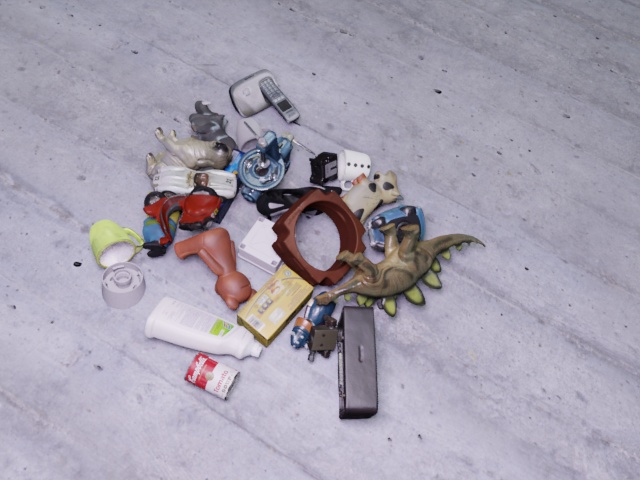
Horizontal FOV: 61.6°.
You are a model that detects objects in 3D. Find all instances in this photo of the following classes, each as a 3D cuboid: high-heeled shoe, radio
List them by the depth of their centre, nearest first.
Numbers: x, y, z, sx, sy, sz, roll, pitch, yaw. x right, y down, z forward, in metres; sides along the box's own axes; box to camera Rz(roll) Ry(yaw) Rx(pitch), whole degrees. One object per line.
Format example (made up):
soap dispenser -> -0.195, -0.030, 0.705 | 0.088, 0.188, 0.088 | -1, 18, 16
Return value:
radio -> 0.079, 0.270, 1.178 | 0.073, 0.131, 0.229 | 4, 62, -4
high-heeled shoe -> -0.048, -0.117, 1.364 | 0.249, 0.145, 0.086 | -25, 69, -17

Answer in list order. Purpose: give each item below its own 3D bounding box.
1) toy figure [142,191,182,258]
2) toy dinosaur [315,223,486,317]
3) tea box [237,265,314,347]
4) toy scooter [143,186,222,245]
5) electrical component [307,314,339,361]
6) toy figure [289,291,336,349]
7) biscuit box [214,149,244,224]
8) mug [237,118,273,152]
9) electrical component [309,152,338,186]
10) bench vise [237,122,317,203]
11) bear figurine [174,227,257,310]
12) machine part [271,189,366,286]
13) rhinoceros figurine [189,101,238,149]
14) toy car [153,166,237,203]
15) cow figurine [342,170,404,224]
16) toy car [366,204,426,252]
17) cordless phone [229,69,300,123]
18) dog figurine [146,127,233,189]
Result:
toy figure -> -0.387, -0.045, 1.321 | 0.089, 0.082, 0.180 | 10, 53, -20
toy dinosaur -> 0.201, 0.059, 1.283 | 0.471, 0.105, 0.198 | -26, 110, -15
tea box -> -0.104, 0.152, 1.255 | 0.098, 0.068, 0.169 | 39, 63, 13
toy scooter -> -0.320, -0.053, 1.246 | 0.184, 0.075, 0.135 | -5, 63, -1
electrical component -> 0.008, 0.221, 1.220 | 0.078, 0.102, 0.045 | -2, 19, -23
toy figure -> -0.020, 0.189, 1.252 | 0.064, 0.057, 0.154 | 35, 66, 12
biscuit box -> -0.243, -0.142, 1.400 | 0.059, 0.062, 0.203 | 23, 61, 6
mug -> -0.181, -0.288, 1.478 | 0.110, 0.080, 0.107 | -19, 57, -10
electrical component -> 0.021, -0.198, 1.450 | 0.048, 0.074, 0.119 | 16, 28, 33
bench vise -> -0.126, -0.209, 1.356 | 0.129, 0.240, 0.223 | 40, 74, 11
bear figurine -> -0.238, 0.072, 1.272 | 0.120, 0.132, 0.195 | -27, 98, -55
machine part -> -0.003, -0.004, 1.300 | 0.201, 0.087, 0.201 | 50, 64, -13
rhinoceros figurine -> -0.298, -0.304, 1.475 | 0.112, 0.073, 0.190 | -28, 69, -19
toy car -> -0.305, -0.138, 1.317 | 0.202, 0.056, 0.073 | 5, 61, -10
cow figurine -> 0.132, -0.111, 1.411 | 0.127, 0.085, 0.195 | 46, 74, -8
toy car -> 0.182, -0.029, 1.370 | 0.162, 0.103, 0.109 | -16, 103, -18
cordless phone -> -0.158, -0.383, 1.532 | 0.146, 0.088, 0.184 | -34, 75, -22
dog figurine -> -0.332, -0.188, 1.371 | 0.191, 0.172, 0.121 | 22, 21, 8
